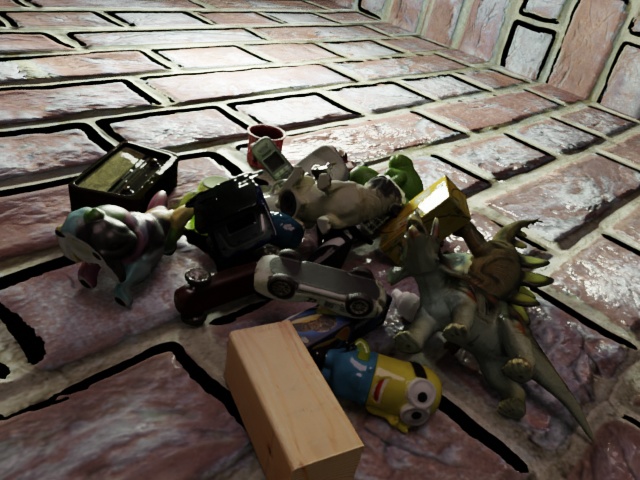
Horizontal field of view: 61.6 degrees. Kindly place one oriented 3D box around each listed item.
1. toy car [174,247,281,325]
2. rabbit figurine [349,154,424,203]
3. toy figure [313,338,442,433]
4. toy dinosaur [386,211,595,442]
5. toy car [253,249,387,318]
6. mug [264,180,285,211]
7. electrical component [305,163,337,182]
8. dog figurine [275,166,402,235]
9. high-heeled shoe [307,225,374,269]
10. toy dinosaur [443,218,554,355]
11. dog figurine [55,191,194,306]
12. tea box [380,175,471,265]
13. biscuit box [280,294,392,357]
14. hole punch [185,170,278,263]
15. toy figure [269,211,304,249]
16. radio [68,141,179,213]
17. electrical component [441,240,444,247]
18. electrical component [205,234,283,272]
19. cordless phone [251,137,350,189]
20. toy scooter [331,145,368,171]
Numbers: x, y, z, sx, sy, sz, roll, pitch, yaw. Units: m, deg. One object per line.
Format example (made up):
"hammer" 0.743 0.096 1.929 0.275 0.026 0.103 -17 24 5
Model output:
"toy car" -0.136 0.066 0.843 0.202 0.089 0.053 -19 41 -39
"rabbit figurine" 0.135 -0.102 1.171 0.170 0.121 0.159 6 52 -37
"toy figure" 0.079 0.190 0.739 0.180 0.082 0.089 16 35 9
"toy dinosaur" 0.242 0.126 0.805 0.404 0.131 0.192 38 42 -10
"toy car" 0.002 0.068 0.802 0.202 0.056 0.073 14 38 -4
"mug" -0.080 -0.064 1.049 0.107 0.109 0.081 8 14 8
"electrical component" 0.012 -0.105 1.060 0.045 0.102 0.078 -3 37 31
"dog figurine" 0.035 -0.070 0.984 0.190 0.121 0.173 -6 19 -43
"high-heeled shoe" -0.002 -0.003 1.001 0.145 0.086 0.249 31 30 25
"toy dinosaur" 0.327 0.055 1.013 0.199 0.105 0.471 29 45 10
"dog figurine" -0.289 -0.019 0.851 0.109 0.191 0.219 16 48 17
"tea box" 0.198 -0.034 1.031 0.068 0.169 0.098 41 30 -17
"biscuit box" 0.024 0.128 0.828 0.202 0.062 0.059 -22 47 -41
"hole punch" -0.137 -0.038 0.868 0.142 0.092 0.116 -25 41 6
"toy figure" -0.100 -0.033 0.930 0.155 0.064 0.058 25 75 27
"radio" -0.370 -0.110 1.044 0.131 0.073 0.230 13 33 1
"electrical component" 0.243 -0.053 1.126 0.075 0.119 0.048 20 33 7
"electrical component" -0.125 0.017 0.951 0.134 0.058 0.115 -5 39 -26
"cordless phone" -0.041 -0.160 1.112 0.184 0.146 0.089 48 10 -26
"toy scooter" 0.015 -0.171 1.253 0.135 0.075 0.184 -14 26 -22
